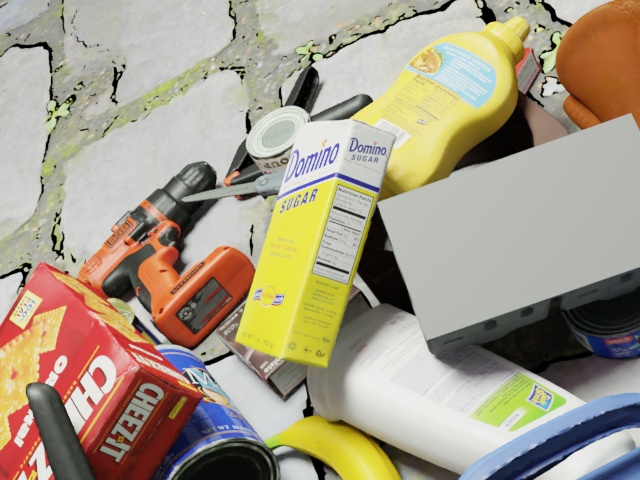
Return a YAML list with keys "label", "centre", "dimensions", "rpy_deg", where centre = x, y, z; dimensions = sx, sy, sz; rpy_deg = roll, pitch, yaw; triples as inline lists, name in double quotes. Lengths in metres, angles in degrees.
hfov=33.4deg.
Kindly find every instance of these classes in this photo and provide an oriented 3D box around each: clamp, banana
- label: "clamp"
  centre: [-0.025, -0.107, 1.103]
  dimensions: [0.171, 0.039, 0.120]
  rpy_deg: [-52, 36, -13]
- label: "banana"
  centre: [0.027, 0.183, 0.787]
  dimensions: [0.069, 0.037, 0.198]
  rpy_deg: [-57, 39, 5]
- label: "clamp"
  centre: [-0.159, 0.219, 0.701]
  dimensions: [0.210, 0.036, 0.164]
  rpy_deg: [39, 92, 7]

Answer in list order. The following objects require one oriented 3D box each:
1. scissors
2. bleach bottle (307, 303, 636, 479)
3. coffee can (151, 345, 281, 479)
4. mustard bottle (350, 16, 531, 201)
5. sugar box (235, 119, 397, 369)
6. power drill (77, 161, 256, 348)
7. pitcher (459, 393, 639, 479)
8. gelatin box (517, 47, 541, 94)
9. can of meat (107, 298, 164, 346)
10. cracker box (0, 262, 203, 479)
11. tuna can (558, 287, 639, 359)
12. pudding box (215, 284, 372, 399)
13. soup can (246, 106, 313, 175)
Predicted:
- label: "scissors"
  centre: [-0.041, -0.036, 0.930]
  dimensions: [0.202, 0.016, 0.096]
  rpy_deg: [-20, 42, 21]
- label: "bleach bottle"
  centre: [0.112, 0.127, 0.740]
  dimensions: [0.251, 0.068, 0.102]
  rpy_deg: [23, 48, 41]
- label: "coffee can"
  centre: [-0.108, 0.162, 0.849]
  dimensions: [0.103, 0.102, 0.140]
  rpy_deg: [-42, 40, -6]
- label: "mustard bottle"
  centre: [0.102, -0.112, 0.863]
  dimensions: [0.191, 0.058, 0.096]
  rpy_deg: [-46, 54, -12]
- label: "sugar box"
  centre: [-0.005, 0.001, 0.783]
  dimensions: [0.093, 0.048, 0.176]
  rpy_deg: [6, 81, 64]
- label: "power drill"
  centre: [-0.139, 0.013, 1.056]
  dimensions: [0.184, 0.057, 0.188]
  rpy_deg: [-48, 38, -7]
- label: "pitcher"
  centre: [0.196, 0.162, 0.589]
  dimensions: [0.243, 0.149, 0.145]
  rpy_deg: [-31, 56, -3]
- label: "gelatin box"
  centre: [0.157, -0.144, 1.012]
  dimensions: [0.073, 0.030, 0.089]
  rpy_deg: [10, 58, 42]
- label: "can of meat"
  centre: [-0.186, 0.119, 0.963]
  dimensions: [0.058, 0.084, 0.102]
  rpy_deg: [17, 63, 44]
- label: "cracker box"
  centre: [-0.201, 0.131, 0.824]
  dimensions: [0.164, 0.072, 0.214]
  rpy_deg: [-58, 37, 0]
- label: "tuna can"
  centre: [0.220, 0.044, 0.780]
  dimensions: [0.086, 0.033, 0.086]
  rpy_deg: [-20, 42, 19]
- label: "pudding box"
  centre: [-0.022, 0.071, 0.925]
  dimensions: [0.113, 0.039, 0.090]
  rpy_deg: [-44, 40, -9]
- label: "soup can"
  centre: [-0.017, -0.068, 1.008]
  dimensions: [0.069, 0.102, 0.068]
  rpy_deg: [-19, 42, 19]
